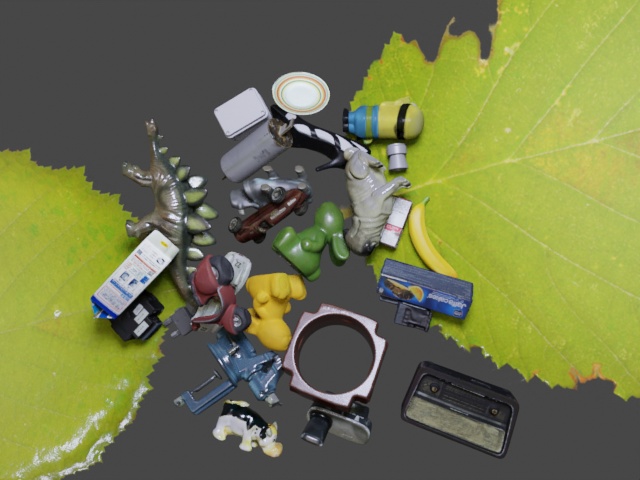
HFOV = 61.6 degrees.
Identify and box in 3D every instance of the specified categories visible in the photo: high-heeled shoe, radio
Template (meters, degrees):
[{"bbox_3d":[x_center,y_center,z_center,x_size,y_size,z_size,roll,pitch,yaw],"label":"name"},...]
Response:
[{"bbox_3d":[0.001,-0.246,1.226,0.145,0.086,0.249,-26,67,-22],"label":"high-heeled shoe"},{"bbox_3d":[0.301,0.358,1.156,0.230,0.073,0.131,19,93,8],"label":"radio"}]

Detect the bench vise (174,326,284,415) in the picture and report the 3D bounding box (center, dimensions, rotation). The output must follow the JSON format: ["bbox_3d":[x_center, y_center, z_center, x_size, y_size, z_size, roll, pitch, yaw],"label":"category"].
[{"bbox_3d":[-0.206,0.314,1.202,0.241,0.128,0.224,-33,76,-17],"label":"bench vise"}]

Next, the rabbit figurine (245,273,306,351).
[{"bbox_3d":[-0.115,0.164,1.201,0.162,0.122,0.173,-10,84,17],"label":"rabbit figurine"}]

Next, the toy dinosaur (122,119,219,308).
[{"bbox_3d":[-0.344,-0.044,1.255,0.199,0.105,0.470,-5,99,5],"label":"toy dinosaur"}]

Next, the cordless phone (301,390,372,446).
[{"bbox_3d":[0.035,0.403,1.143,0.147,0.184,0.088,20,94,9],"label":"cordless phone"}]

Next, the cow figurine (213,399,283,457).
[{"bbox_3d":[-0.156,0.430,1.236,0.167,0.068,0.098,18,87,8],"label":"cow figurine"}]

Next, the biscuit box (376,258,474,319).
[{"bbox_3d":[0.229,0.105,1.169,0.203,0.063,0.059,16,128,9],"label":"biscuit box"}]

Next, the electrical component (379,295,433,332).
[{"bbox_3d":[0.184,0.160,1.178,0.119,0.075,0.047,15,91,5],"label":"electrical component"}]

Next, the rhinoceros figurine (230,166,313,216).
[{"bbox_3d":[-0.110,-0.108,1.219,0.190,0.112,0.073,-7,58,-5],"label":"rhinoceros figurine"}]

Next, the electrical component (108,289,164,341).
[{"bbox_3d":[-0.446,0.175,1.290,0.115,0.058,0.134,-44,83,8],"label":"electrical component"}]

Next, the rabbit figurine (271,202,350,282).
[{"bbox_3d":[-0.002,-0.004,1.194,0.159,0.121,0.170,40,81,5],"label":"rabbit figurine"}]

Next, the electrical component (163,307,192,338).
[{"bbox_3d":[-0.327,0.192,1.287,0.094,0.021,0.063,-34,84,8],"label":"electrical component"}]

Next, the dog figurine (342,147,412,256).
[{"bbox_3d":[0.083,-0.080,1.142,0.172,0.121,0.190,38,98,18],"label":"dog figurine"}]

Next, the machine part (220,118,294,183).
[{"bbox_3d":[-0.143,-0.197,1.202,0.243,0.079,0.079,-28,85,35],"label":"machine part"}]

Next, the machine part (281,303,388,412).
[{"bbox_3d":[0.033,0.254,1.163,0.202,0.087,0.201,16,67,14],"label":"machine part"}]

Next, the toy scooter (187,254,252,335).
[{"bbox_3d":[-0.237,0.130,1.168,0.135,0.075,0.184,-24,86,17],"label":"toy scooter"}]

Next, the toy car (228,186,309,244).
[{"bbox_3d":[-0.113,-0.049,1.194,0.202,0.089,0.053,-30,49,29],"label":"toy car"}]

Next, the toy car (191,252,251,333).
[{"bbox_3d":[-0.229,0.123,1.239,0.073,0.056,0.201,27,92,-29],"label":"toy car"}]

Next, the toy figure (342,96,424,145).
[{"bbox_3d":[0.138,-0.256,1.184,0.180,0.082,0.089,0,55,6],"label":"toy figure"}]
